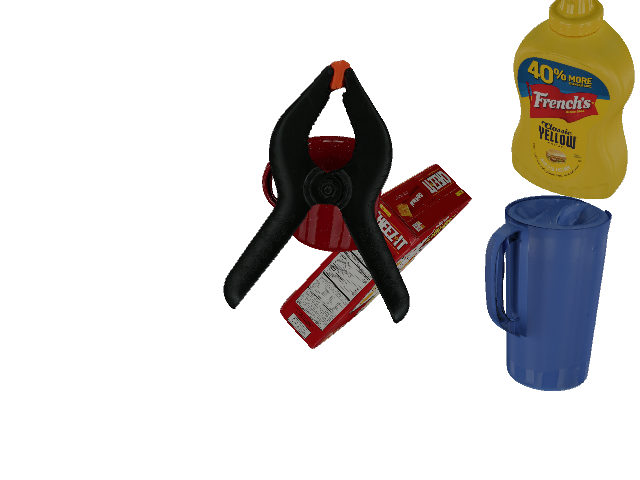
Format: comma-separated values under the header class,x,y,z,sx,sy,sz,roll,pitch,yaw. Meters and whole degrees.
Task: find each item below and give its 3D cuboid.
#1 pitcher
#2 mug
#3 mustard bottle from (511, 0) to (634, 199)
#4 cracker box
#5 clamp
class,x,y,z,sx,sy,sz,roll,pitch,yaw
pitcher,0.294,0.072,1.395,0.149,0.243,0.144,5,21,14
mug,0.002,-0.044,0.982,0.117,0.081,0.093,10,27,8
mustard bottle,0.205,-0.124,0.867,0.096,0.191,0.058,23,52,29
cracker box,0.064,0.016,1.277,0.214,0.072,0.163,-49,-9,33
clamp,-0.006,-0.028,0.687,0.120,0.171,0.039,-4,4,-8
